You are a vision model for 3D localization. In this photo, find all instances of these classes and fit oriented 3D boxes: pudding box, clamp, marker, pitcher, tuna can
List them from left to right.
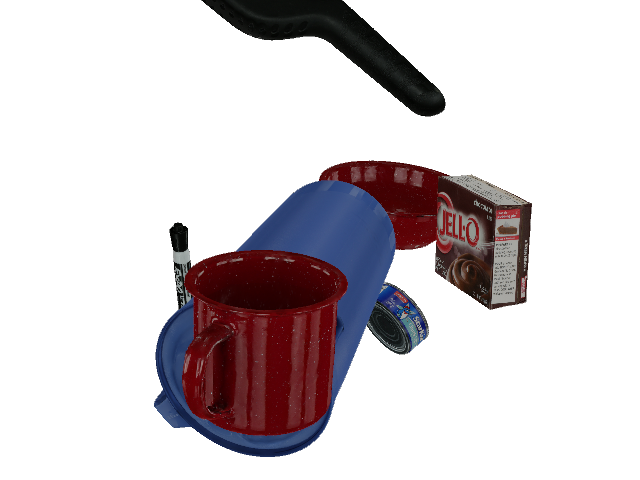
[{"bbox_3d":[-0.142,0.036,1.108,0.020,0.121,0.020,-2,31,1],"label":"marker"},{"bbox_3d":[-0.028,0.051,0.844,0.149,0.145,0.242,12,30,14],"label":"pitcher"},{"bbox_3d":[0.000,-0.167,0.750,0.210,0.164,0.036,5,-28,-9],"label":"clamp"},{"bbox_3d":[0.087,0.094,1.280,0.033,0.086,0.086,-38,17,-23],"label":"tuna can"},{"bbox_3d":[0.136,-0.002,0.909,0.039,0.090,0.114,-7,17,-19],"label":"pudding box"}]

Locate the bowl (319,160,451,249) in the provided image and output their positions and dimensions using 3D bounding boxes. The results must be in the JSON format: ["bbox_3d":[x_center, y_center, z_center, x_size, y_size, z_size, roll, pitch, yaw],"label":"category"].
[{"bbox_3d":[0.077,-0.033,1.118,0.162,0.055,0.162,5,22,-2],"label":"bowl"}]

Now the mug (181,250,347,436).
[{"bbox_3d":[-0.038,0.063,0.609,0.093,0.081,0.117,13,23,26],"label":"mug"}]
